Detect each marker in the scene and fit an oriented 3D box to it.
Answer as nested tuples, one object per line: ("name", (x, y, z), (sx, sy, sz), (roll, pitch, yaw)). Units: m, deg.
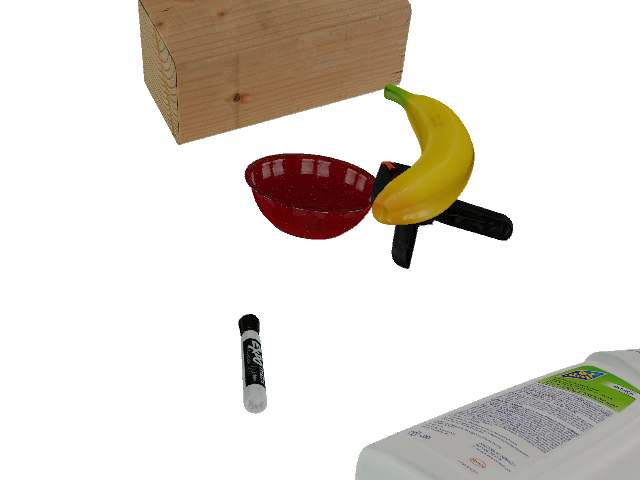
("marker", (-0.058, 0.100, 0.900), (0.020, 0.020, 0.121), (0, 30, -7))

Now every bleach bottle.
("bleach bottle", (0.143, 0.113, 0.590), (0.250, 0.068, 0.103), (-16, 25, -35))

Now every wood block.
("wood block", (-0.038, -0.165, 0.896), (0.205, 0.090, 0.091), (-18, -36, -18))

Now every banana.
("banana", (0.074, -0.057, 0.752), (0.069, 0.037, 0.197), (5, 30, 3))

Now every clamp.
("clamp", (0.109, -0.033, 1.043), (0.120, 0.039, 0.171), (-6, 34, -11))

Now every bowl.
("bowl", (-0.011, -0.046, 1.239), (0.162, 0.055, 0.162), (7, 27, -4))
